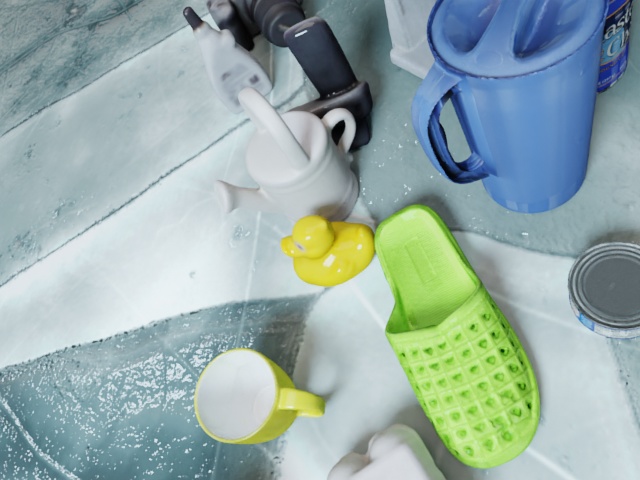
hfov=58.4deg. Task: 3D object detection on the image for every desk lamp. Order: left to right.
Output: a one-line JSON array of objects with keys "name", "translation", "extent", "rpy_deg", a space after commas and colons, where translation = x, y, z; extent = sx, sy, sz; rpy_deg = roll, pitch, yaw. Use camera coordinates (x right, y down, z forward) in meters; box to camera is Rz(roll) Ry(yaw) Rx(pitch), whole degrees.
[{"name": "desk lamp", "translation": [0.107, -0.314, 0.687], "extent": [0.118, 0.214, 0.202], "rpy_deg": [-46, 55, -4]}]

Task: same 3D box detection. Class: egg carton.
[{"name": "egg carton", "translation": [0.070, 0.243, 0.490], "extent": [0.107, 0.070, 0.150], "rpy_deg": [-36, 55, 3]}]

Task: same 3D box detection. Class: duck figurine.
[{"name": "duck figurine", "translation": [0.006, 0.002, 0.639], "extent": [0.104, 0.086, 0.077], "rpy_deg": [-17, 58, 15]}]

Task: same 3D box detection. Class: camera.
[{"name": "camera", "translation": [-0.089, -0.350, 0.863], "extent": [0.143, 0.101, 0.136], "rpy_deg": [-32, 55, 5]}]

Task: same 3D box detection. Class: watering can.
[{"name": "watering can", "translation": [-0.038, -0.090, 0.642], "extent": [0.100, 0.195, 0.173], "rpy_deg": [26, 76, 33]}]

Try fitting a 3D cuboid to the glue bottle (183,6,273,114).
[{"name": "glue bottle", "translation": [-0.134, -0.251, 0.786], "extent": [0.078, 0.174, 0.037], "rpy_deg": [-33, 55, 5]}]

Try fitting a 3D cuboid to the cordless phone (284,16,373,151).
[{"name": "cordless phone", "translation": [-0.022, -0.183, 0.691], "extent": [0.147, 0.186, 0.094], "rpy_deg": [-22, 57, 12]}]
